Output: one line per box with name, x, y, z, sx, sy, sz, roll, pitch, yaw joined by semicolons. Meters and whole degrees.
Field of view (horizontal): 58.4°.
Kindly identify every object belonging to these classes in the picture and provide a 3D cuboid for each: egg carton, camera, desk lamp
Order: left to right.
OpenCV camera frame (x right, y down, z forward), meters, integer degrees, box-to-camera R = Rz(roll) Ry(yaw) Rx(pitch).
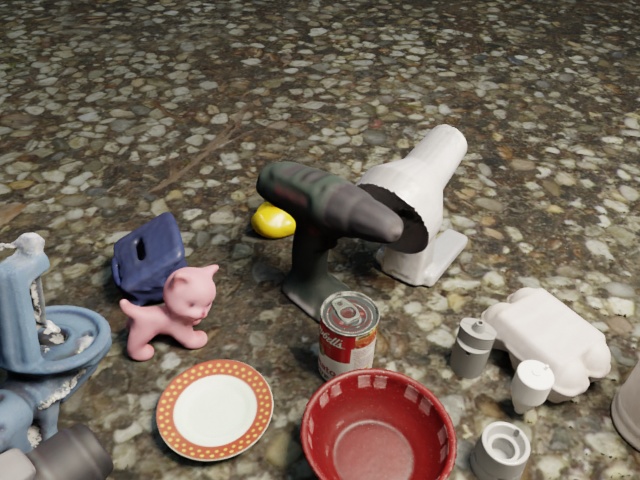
camera;-0.256;0.240;0.525;0.142;0.101;0.137;31;48;28
desk lamp;0.132;-0.040;0.788;0.117;0.214;0.204;27;46;25
egg carton;0.279;0.127;0.714;0.107;0.069;0.150;-24;47;-28

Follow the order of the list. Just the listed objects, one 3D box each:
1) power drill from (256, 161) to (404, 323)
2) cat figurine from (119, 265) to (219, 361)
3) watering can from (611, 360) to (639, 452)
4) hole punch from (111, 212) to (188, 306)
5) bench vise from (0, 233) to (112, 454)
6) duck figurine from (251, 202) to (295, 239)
power drill;0.007;0.003;0.734;0.076;0.208;0.228;-31;51;-33
cat figurine;-0.181;0.078;0.704;0.128;0.118;0.067;-12;43;-17
watering can;0.398;0.148;0.602;0.101;0.194;0.172;-12;43;-16
hole punch;-0.233;0.027;0.781;0.101;0.091;0.108;-13;43;-18
bench vise;-0.287;0.116;0.575;0.121;0.220;0.207;0;41;-4
duck figurine;-0.062;-0.058;0.895;0.105;0.086;0.077;-32;51;-33
